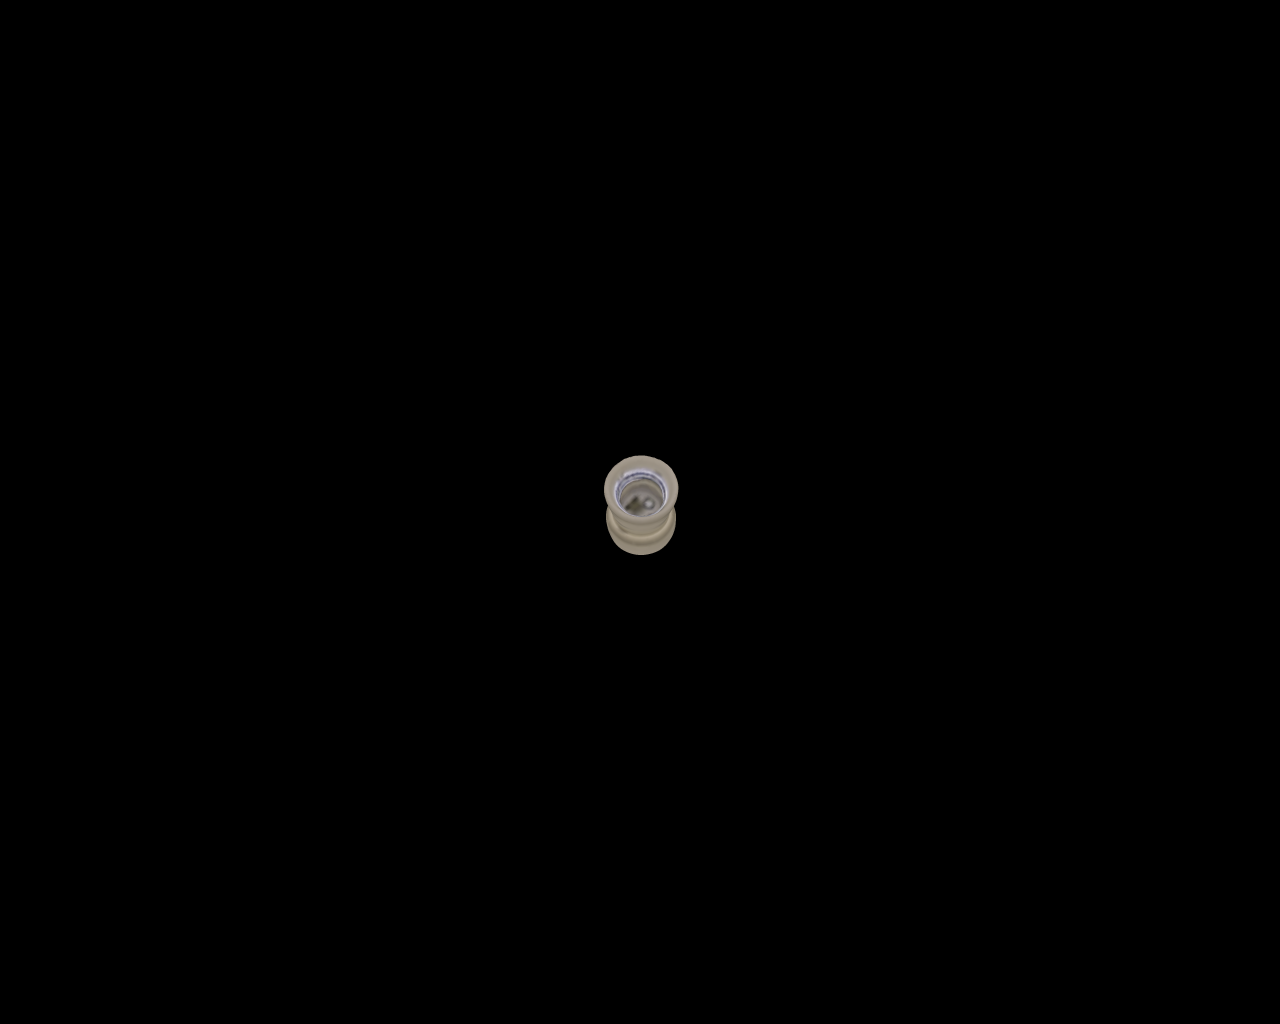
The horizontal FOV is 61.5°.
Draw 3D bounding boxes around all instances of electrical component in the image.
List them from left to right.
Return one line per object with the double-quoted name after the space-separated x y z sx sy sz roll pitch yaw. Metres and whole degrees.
0.001 -0.003 0.650 0.045 0.045 0.055 0 -27 0 "electrical component"
